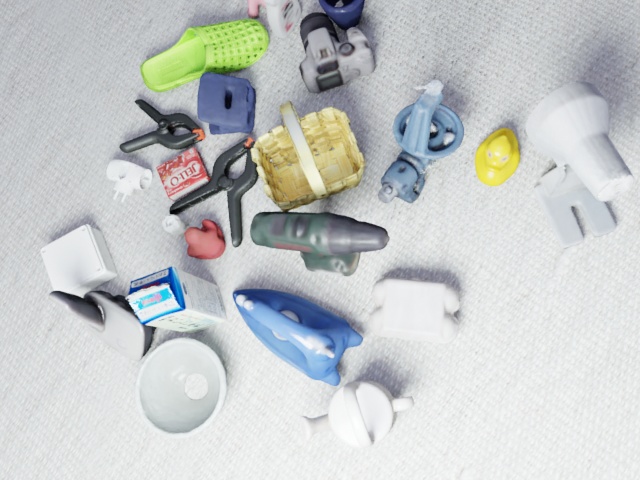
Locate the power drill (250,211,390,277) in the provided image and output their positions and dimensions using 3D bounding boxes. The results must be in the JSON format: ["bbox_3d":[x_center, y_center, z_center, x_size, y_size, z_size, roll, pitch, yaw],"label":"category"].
[{"bbox_3d":[0.009,0.003,0.952,0.229,0.208,0.076,7,78,12],"label":"power drill"}]

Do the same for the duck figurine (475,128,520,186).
[{"bbox_3d":[0.312,-0.154,0.999,0.077,0.086,0.105,20,81,15],"label":"duck figurine"}]

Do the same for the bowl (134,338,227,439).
[{"bbox_3d":[-0.232,0.259,1.004,0.167,0.075,0.167,-2,76,10],"label":"bowl"}]

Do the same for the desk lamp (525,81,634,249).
[{"bbox_3d":[0.411,-0.116,0.905,0.118,0.214,0.203,-22,73,5],"label":"desk lamp"}]

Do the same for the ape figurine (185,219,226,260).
[{"bbox_3d":[-0.219,-0.001,1.056,0.078,0.092,0.076,-44,73,-2],"label":"ape figurine"}]

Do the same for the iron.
[{"bbox_3d":[-0.064,0.142,0.967,0.257,0.141,0.119,27,83,15],"label":"iron"}]

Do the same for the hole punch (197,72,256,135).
[{"bbox_3d":[-0.180,-0.269,1.115,0.101,0.091,0.109,-1,76,10],"label":"hole punch"}]

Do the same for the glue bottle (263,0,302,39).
[{"bbox_3d":[-0.081,-0.468,1.103,0.037,0.173,0.078,25,82,16],"label":"glue bottle"}]

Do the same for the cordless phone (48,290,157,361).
[{"bbox_3d":[-0.381,0.143,1.001,0.147,0.185,0.094,24,82,15],"label":"cordless phone"}]

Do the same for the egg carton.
[{"bbox_3d":[0.159,0.118,0.969,0.150,0.069,0.107,4,77,11],"label":"egg carton"}]

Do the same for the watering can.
[{"bbox_3d":[0.057,0.273,0.885,0.173,0.194,0.101,-37,73,0],"label":"watering can"}]

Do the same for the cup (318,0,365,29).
[{"bbox_3d":[0.048,-0.471,1.121,0.091,0.095,0.118,2,77,11],"label":"cup"}]

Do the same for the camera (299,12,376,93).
[{"bbox_3d":[0.020,-0.377,1.100,0.143,0.101,0.137,-18,74,6],"label":"camera"}]

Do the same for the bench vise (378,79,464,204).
[{"bbox_3d":[0.172,-0.158,0.956,0.121,0.220,0.207,14,79,14],"label":"bench vise"}]

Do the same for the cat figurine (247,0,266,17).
[{"bbox_3d":[-0.145,-0.539,1.161,0.067,0.118,0.127,-22,73,5],"label":"cat figurine"}]
